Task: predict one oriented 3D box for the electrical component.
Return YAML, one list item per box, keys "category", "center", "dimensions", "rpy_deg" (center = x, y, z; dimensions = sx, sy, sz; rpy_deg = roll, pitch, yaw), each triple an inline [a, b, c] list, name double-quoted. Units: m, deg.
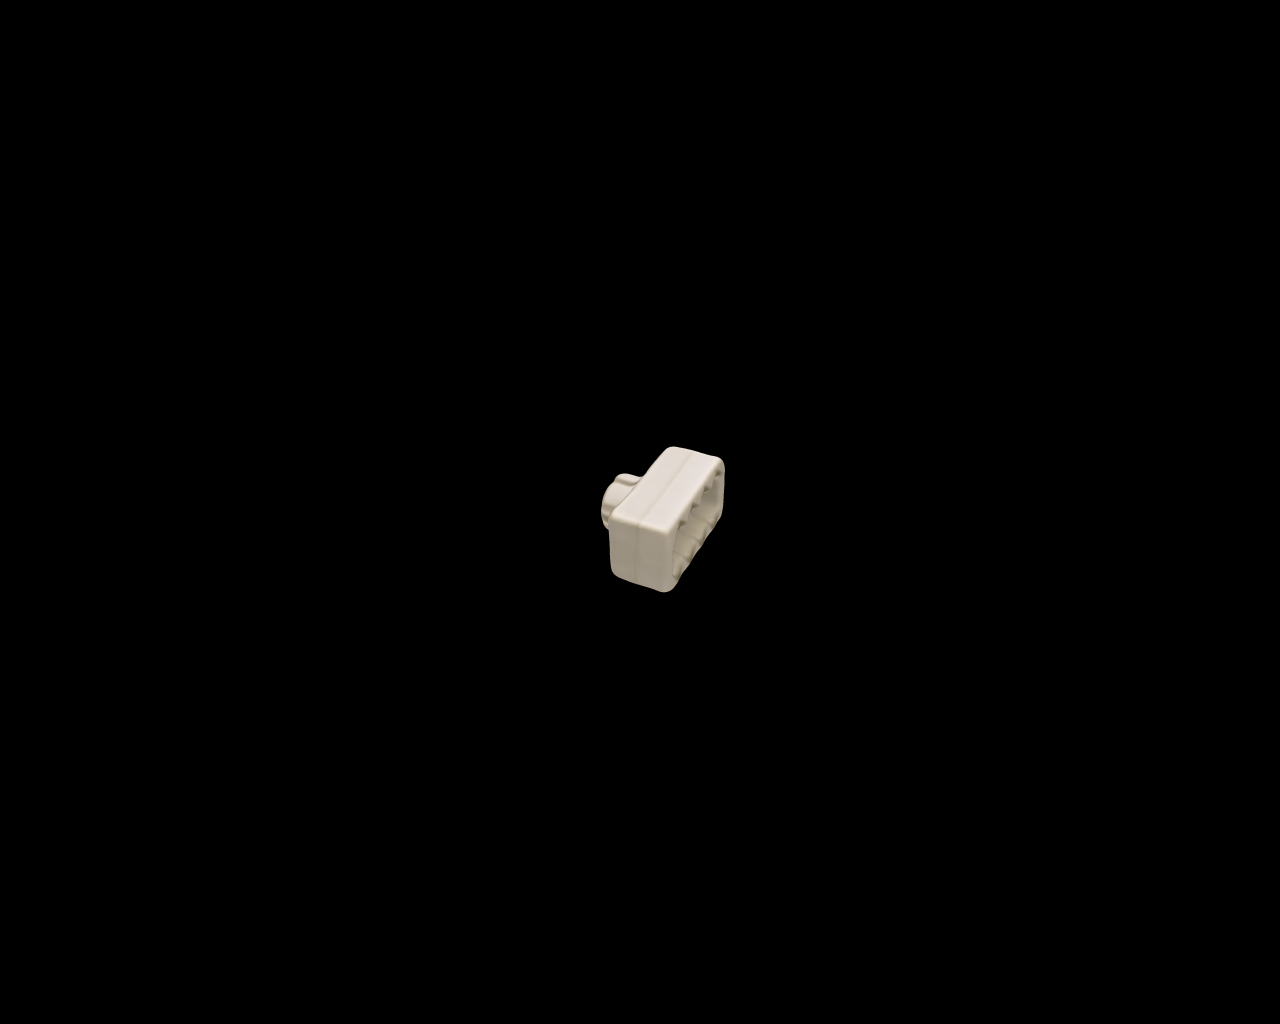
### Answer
- category: "electrical component"
  center: [0.001, -0.003, 0.650]
  dimensions: [0.076, 0.047, 0.083]
  rpy_deg: [17, 42, 21]
